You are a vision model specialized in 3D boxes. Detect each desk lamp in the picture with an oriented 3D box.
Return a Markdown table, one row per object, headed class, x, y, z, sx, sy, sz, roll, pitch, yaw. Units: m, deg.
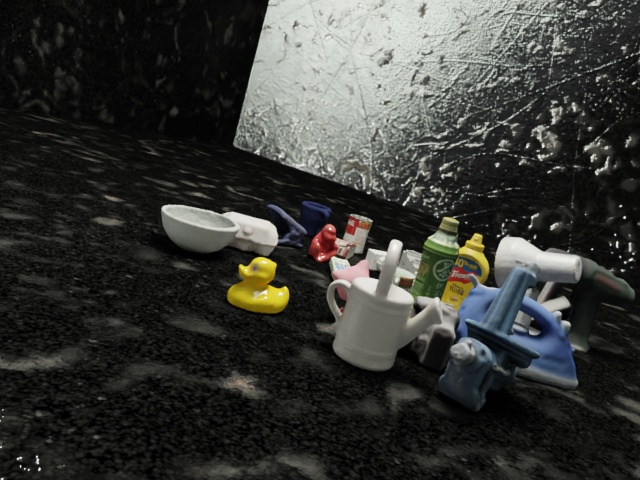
| class | x | y | z | sx | sy | sz | roll | pitch | yaw |
| --- | --- | --- | --- | --- | --- | --- | --- | --- | --- |
| desk lamp | 0.472 | 0.115 | 1.264 | 0.202 | 0.213 | 0.118 | 25 | 14 | 36 |

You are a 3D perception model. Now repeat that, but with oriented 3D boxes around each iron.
| class | x | y | z | sx | sy | sz | roll | pitch | yaw |
| --- | --- | --- | --- | --- | --- | --- | --- | --- | --- |
| iron | 0.368 | 0.165 | 1.060 | 0.258 | 0.141 | 0.119 | 19 | 12 | 12 |

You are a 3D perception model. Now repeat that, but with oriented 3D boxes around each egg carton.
| class | x | y | z | sx | sy | sz | roll | pitch | yaw |
| --- | --- | --- | --- | --- | --- | --- | --- | --- | --- |
| egg carton | -0.172 | -0.015 | 1.338 | 0.150 | 0.069 | 0.107 | 15 | 12 | -9 |

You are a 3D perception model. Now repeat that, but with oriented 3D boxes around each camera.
| class | x | y | z | sx | sy | sz | roll | pitch | yaw |
| --- | --- | --- | --- | --- | --- | --- | --- | --- | --- |
| camera | 0.163 | 0.141 | 0.990 | 0.136 | 0.101 | 0.143 | 17 | 11 | 4 |

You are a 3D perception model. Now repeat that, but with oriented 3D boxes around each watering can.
| class | x | y | z | sx | sy | sz | roll | pitch | yaw |
| --- | --- | --- | --- | --- | --- | --- | --- | --- | --- |
| watering can | 0.101 | 0.095 | 0.884 | 0.173 | 0.194 | 0.101 | 14 | 12 | -10 |

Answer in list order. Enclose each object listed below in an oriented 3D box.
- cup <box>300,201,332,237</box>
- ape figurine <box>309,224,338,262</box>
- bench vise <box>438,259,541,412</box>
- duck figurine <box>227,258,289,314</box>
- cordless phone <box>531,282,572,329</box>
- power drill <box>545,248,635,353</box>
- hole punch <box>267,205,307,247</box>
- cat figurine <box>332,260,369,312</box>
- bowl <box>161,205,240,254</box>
| class | x | y | z | sx | sy | sz | roll | pitch | yaw |
| --- | --- | --- | --- | --- | --- | --- | --- | --- | --- |
| cup | -0.014 | -0.054 | 1.680 | 0.092 | 0.095 | 0.117 | 9 | 14 | -33 |
| ape figurine | 0.013 | 0.005 | 1.445 | 0.078 | 0.092 | 0.076 | 12 | 12 | -20 |
| bench vise | 0.272 | 0.139 | 0.850 | 0.121 | 0.220 | 0.208 | 21 | 12 | 20 |
| duck figurine | -0.099 | 0.074 | 0.978 | 0.105 | 0.086 | 0.077 | 13 | 12 | -16 |
| cordless phone | 0.581 | 0.130 | 1.420 | 0.094 | 0.185 | 0.148 | 18 | 12 | 7 |
| power drill | 0.591 | 0.142 | 1.315 | 0.230 | 0.208 | 0.075 | 15 | 11 | -6 |
| hole punch | -0.092 | -0.039 | 1.508 | 0.101 | 0.091 | 0.108 | 8 | 14 | -36 |
| cat figurine | 0.078 | 0.097 | 1.035 | 0.127 | 0.118 | 0.067 | 17 | 11 | 3 |
| bowl | -0.257 | -0.015 | 1.205 | 0.167 | 0.075 | 0.167 | 16 | 11 | -3 |
